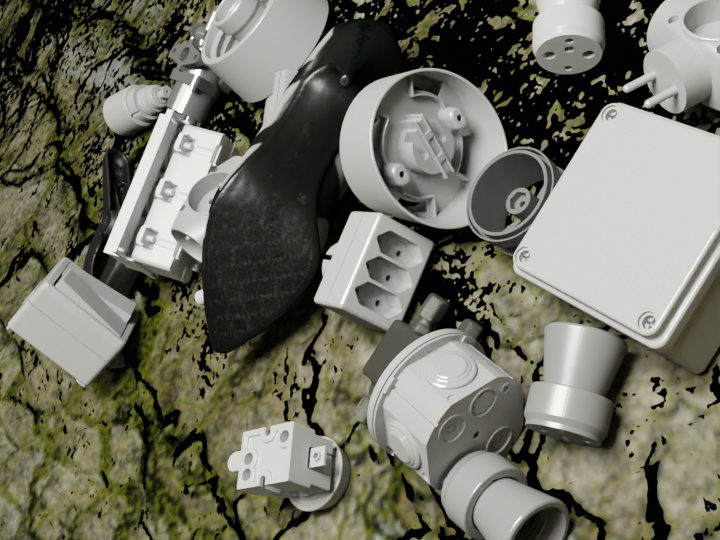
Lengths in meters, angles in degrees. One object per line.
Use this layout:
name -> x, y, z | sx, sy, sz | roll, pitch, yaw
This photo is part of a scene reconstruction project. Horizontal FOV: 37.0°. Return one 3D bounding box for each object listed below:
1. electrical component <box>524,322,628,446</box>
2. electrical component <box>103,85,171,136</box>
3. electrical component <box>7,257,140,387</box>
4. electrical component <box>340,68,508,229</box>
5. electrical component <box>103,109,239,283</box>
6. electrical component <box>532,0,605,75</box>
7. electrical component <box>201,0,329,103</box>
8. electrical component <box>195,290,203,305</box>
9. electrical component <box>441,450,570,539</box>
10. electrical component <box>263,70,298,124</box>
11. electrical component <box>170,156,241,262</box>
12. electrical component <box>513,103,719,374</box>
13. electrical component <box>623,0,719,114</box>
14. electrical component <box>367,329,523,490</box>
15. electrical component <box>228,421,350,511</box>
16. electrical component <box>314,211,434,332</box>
electrical component -> 0.113, 0.060, 0.565 | 0.045, 0.045, 0.055 | 3, 71, 45
electrical component -> -0.204, -0.153, 0.999 | 0.078, 0.040, 0.040 | -17, 57, 38
electrical component -> -0.224, 0.043, 0.874 | 0.061, 0.096, 0.061 | -46, 14, 16
electrical component -> 0.039, -0.077, 0.679 | 0.064, 0.099, 0.099 | 9, 74, 53
electrical component -> -0.148, -0.056, 0.867 | 0.063, 0.078, 0.121 | 16, 78, 18
electrical component -> 0.130, -0.156, 0.670 | 0.045, 0.045, 0.055 | -16, 58, 38
electrical component -> -0.084, -0.198, 0.877 | 0.108, 0.060, 0.108 | -34, 37, 30
electrical component -> -0.101, 0.014, 0.809 | 0.061, 0.035, 0.035 | -19, 55, 40
electrical component -> 0.075, 0.126, 0.565 | 0.055, 0.045, 0.045 | 34, 93, 49
electrical component -> -0.052, -0.117, 0.828 | 0.043, 0.043, 0.081 | -17, 57, 38
electrical component -> -0.090, -0.039, 0.811 | 0.079, 0.044, 0.077 | 23, 66, 35
electrical component -> 0.153, -0.019, 0.561 | 0.109, 0.056, 0.108 | 33, 93, 49
electrical component -> 0.181, -0.110, 0.580 | 0.079, 0.044, 0.077 | -28, 43, -9
electrical component -> 0.048, 0.077, 0.594 | 0.051, 0.080, 0.080 | 38, 96, 43
electrical component -> -0.040, 0.123, 0.671 | 0.066, 0.055, 0.048 | -18, 56, 37
electrical component -> 0.000, 0.000, 0.709 | 0.077, 0.047, 0.065 | 9, 74, 61
